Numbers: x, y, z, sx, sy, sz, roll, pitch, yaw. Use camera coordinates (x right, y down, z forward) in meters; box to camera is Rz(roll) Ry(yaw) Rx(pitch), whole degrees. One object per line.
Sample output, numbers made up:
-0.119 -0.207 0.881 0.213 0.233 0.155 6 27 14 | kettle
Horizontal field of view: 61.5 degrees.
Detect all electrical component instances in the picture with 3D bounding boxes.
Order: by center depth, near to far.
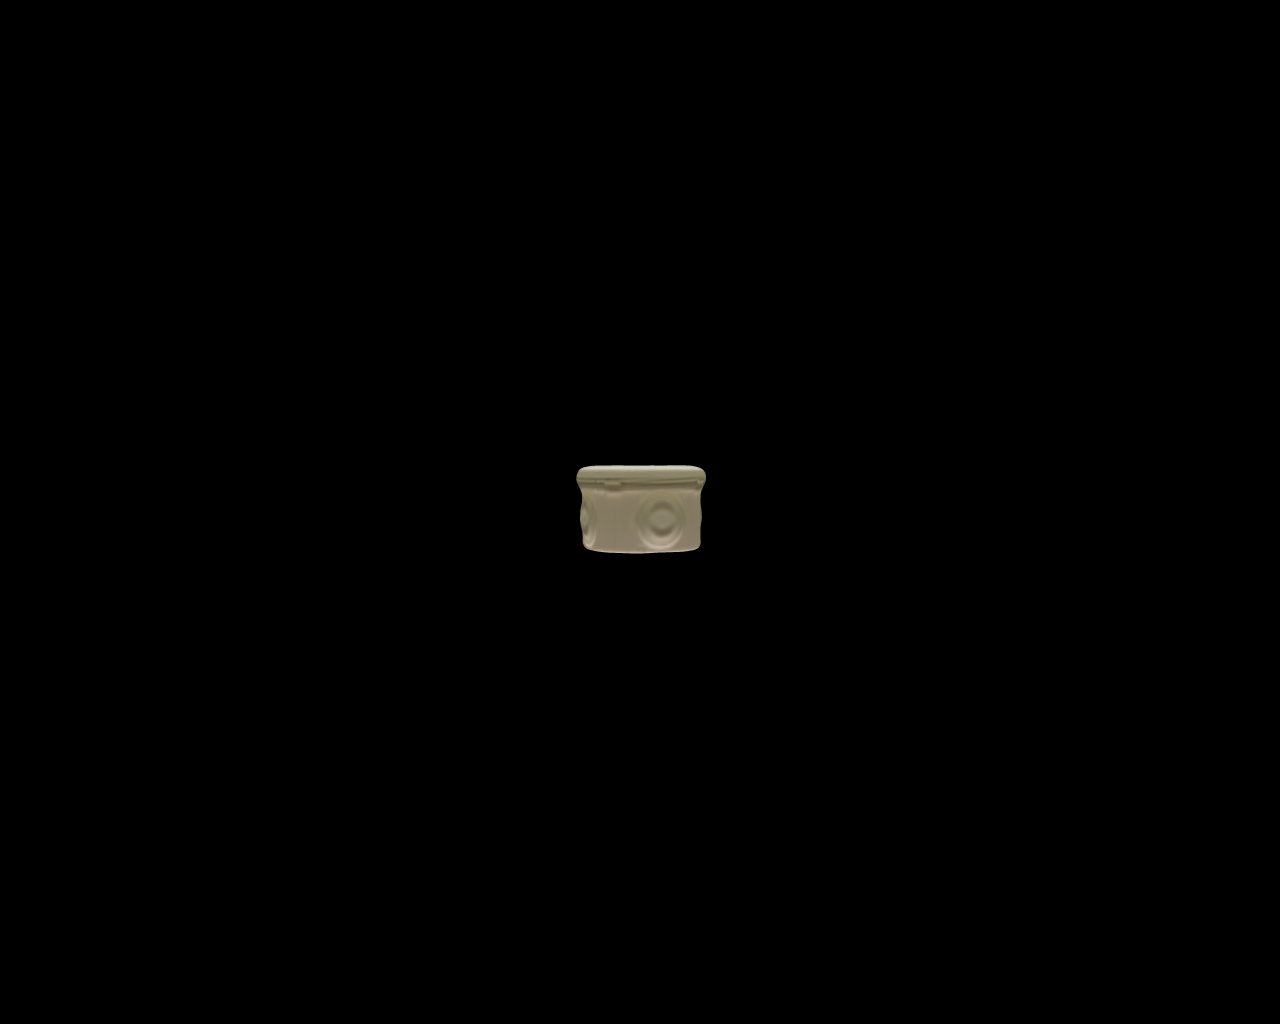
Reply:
0.001 -0.003 0.650 0.080 0.051 0.080 0 3 0 | electrical component
